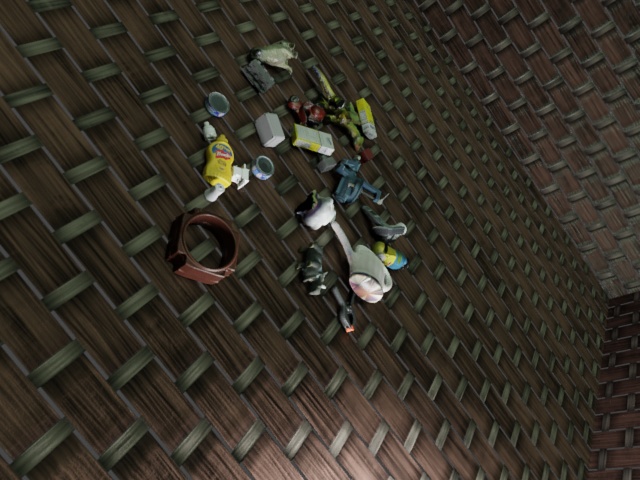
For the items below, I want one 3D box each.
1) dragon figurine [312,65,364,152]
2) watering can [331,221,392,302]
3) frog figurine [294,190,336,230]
[{"bbox_3d":[0.096,-0.594,2.325,0.243,0.121,0.413,-4,72,-63],"label":"dragon figurine"},{"bbox_3d":[0.152,0.094,1.955,0.344,0.102,0.230,41,33,-20],"label":"watering can"},{"bbox_3d":[0.006,-0.097,1.930,0.157,0.123,0.138,36,80,-37],"label":"frog figurine"}]
